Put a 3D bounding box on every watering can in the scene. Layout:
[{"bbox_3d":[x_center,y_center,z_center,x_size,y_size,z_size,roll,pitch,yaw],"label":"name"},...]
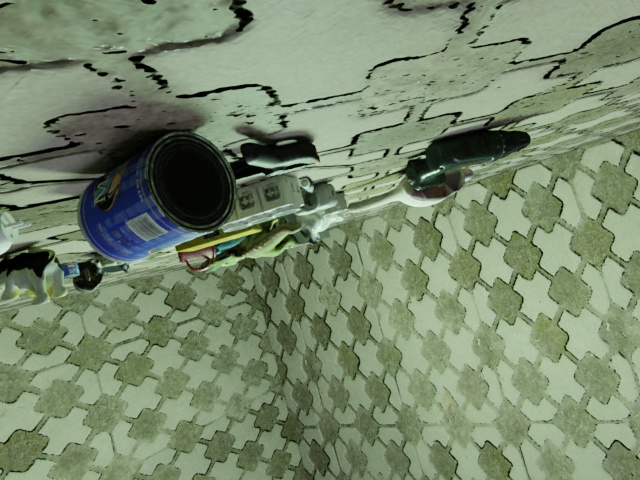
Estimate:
[{"bbox_3d":[0.242,-0.131,1.354,0.347,0.104,0.224,-16,177,2],"label":"watering can"}]

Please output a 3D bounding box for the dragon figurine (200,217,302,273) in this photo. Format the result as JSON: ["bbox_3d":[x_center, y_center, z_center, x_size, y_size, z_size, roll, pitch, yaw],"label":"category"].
[{"bbox_3d":[-0.192,0.028,1.342,0.244,0.122,0.408,-31,-177,-15],"label":"dragon figurine"}]

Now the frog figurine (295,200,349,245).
[{"bbox_3d":[0.005,-0.078,1.541,0.158,0.124,0.137,-53,159,10],"label":"frog figurine"}]
